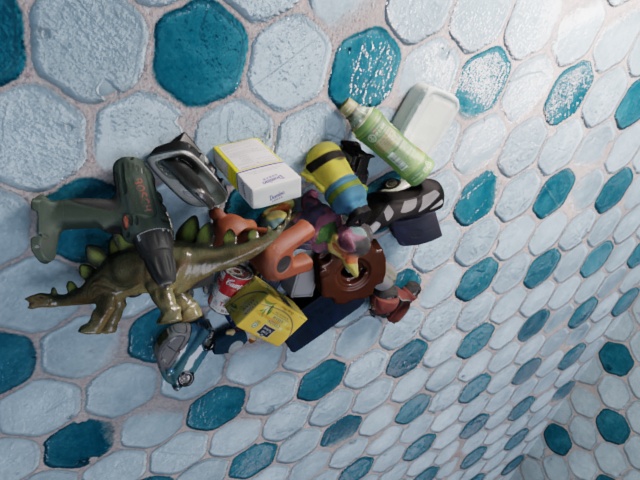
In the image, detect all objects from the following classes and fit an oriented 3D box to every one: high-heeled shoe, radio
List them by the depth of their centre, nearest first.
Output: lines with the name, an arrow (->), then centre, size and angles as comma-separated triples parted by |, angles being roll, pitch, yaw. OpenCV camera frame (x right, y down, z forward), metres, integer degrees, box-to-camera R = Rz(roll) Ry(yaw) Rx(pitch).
high-heeled shoe -> 0.169, -0.052, 1.195 | 0.249, 0.086, 0.145 | -45, 127, -1
radio -> -0.009, 0.165, 1.338 | 0.229, 0.073, 0.131 | -35, 136, -8

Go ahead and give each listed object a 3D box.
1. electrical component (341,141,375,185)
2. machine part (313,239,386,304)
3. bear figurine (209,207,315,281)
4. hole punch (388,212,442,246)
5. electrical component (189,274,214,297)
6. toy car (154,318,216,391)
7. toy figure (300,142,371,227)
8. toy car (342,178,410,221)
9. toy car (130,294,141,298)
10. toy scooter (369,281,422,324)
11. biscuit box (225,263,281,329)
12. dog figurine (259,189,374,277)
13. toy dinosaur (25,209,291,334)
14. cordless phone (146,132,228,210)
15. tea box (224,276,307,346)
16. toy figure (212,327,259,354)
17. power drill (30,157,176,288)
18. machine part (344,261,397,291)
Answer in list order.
electrical component -> 0.064, -0.143, 1.135 | 0.048, 0.075, 0.119 | -3, 129, -34
machine part -> 0.068, 0.066, 1.222 | 0.179, 0.056, 0.179 | -10, 124, -16
bear figurine -> -0.122, 0.000, 1.052 | 0.132, 0.196, 0.120 | -27, 133, -36
hole punch -> 0.234, -0.040, 1.329 | 0.116, 0.092, 0.142 | -34, 141, -2
electrical component -> -0.256, 0.079, 1.128 | 0.063, 0.021, 0.093 | -14, 131, -25
toy car -> -0.305, 0.237, 1.169 | 0.103, 0.109, 0.161 | 32, 94, -29
toy figure -> 0.038, -0.114, 1.068 | 0.089, 0.180, 0.082 | -44, 157, 21
toy car -> 0.132, -0.074, 1.250 | 0.202, 0.056, 0.073 | -33, 137, -9
toy car -> -0.303, 0.046, 1.045 | 0.202, 0.053, 0.089 | -21, 139, -14
toy scooter -> 0.196, 0.179, 1.492 | 0.184, 0.075, 0.135 | 1, 125, -41
biscuit box -> -0.143, 0.108, 1.203 | 0.062, 0.059, 0.202 | 12, 116, -43
dog figurine -> -0.002, -0.003, 1.096 | 0.191, 0.219, 0.108 | -23, 131, -19
toy dinosaur -> -0.272, 0.050, 0.936 | 0.472, 0.198, 0.105 | -10, 175, -5
cordless phone -> -0.201, -0.088, 0.911 | 0.089, 0.184, 0.146 | -42, 137, -5
tea box -> -0.115, 0.158, 1.166 | 0.098, 0.068, 0.169 | -45, 143, 4
toy figure -> -0.184, 0.225, 1.276 | 0.154, 0.058, 0.064 | -18, 171, -24
power drill -> -0.346, -0.018, 0.861 | 0.207, 0.232, 0.086 | -12, 162, -3
machine part -> 0.121, 0.065, 1.341 | 0.079, 0.079, 0.243 | -48, 137, 8
